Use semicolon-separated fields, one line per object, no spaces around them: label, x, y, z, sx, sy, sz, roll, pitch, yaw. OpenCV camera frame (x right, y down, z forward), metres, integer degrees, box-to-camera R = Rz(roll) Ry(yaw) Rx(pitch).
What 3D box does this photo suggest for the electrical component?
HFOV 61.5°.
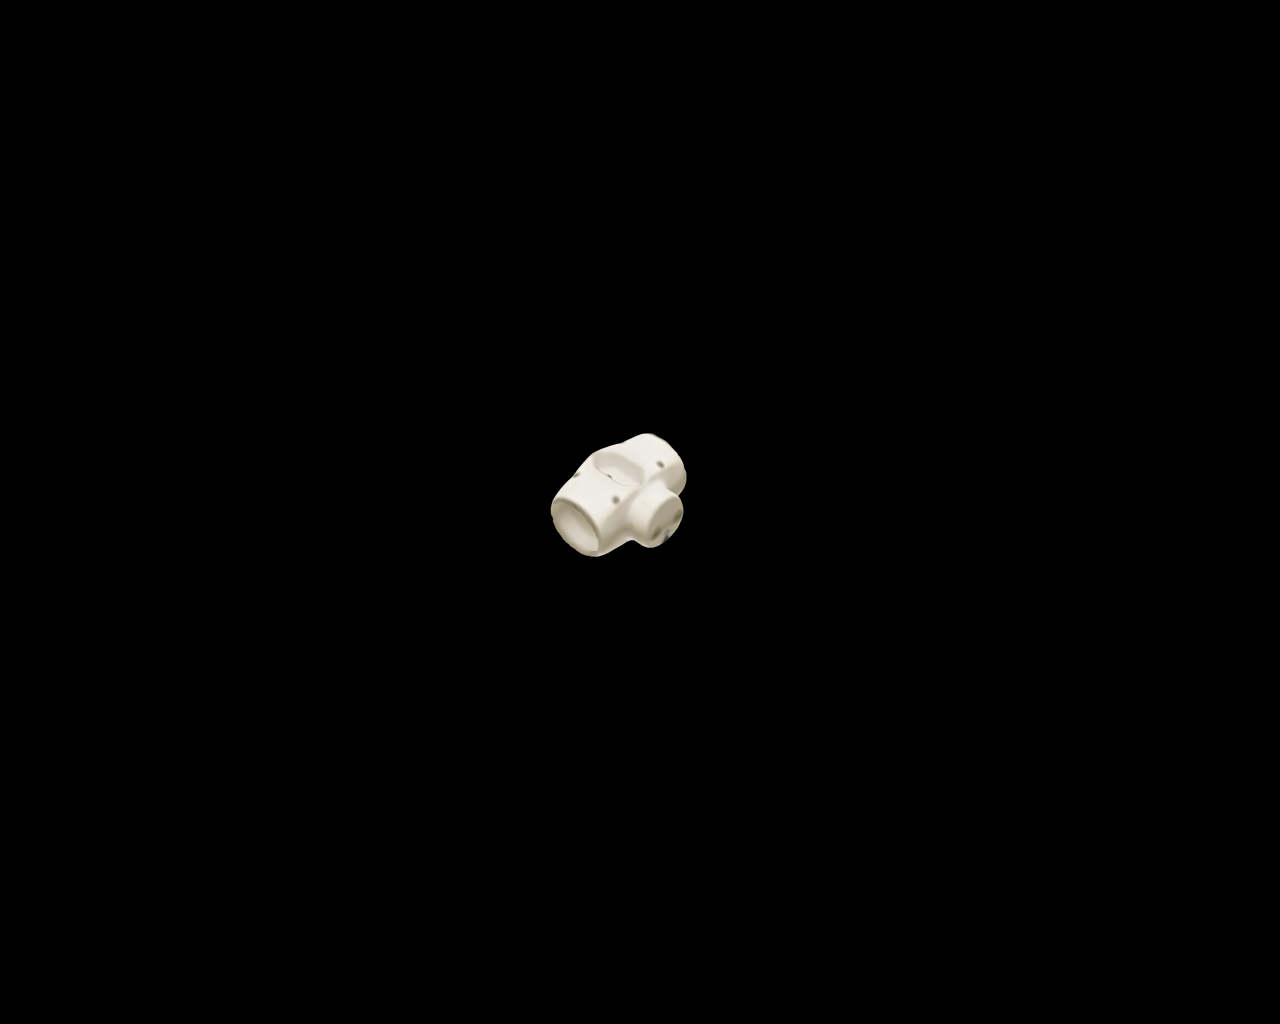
electrical component;0.001;-0.003;0.650;0.079;0.043;0.077;33;54;29
